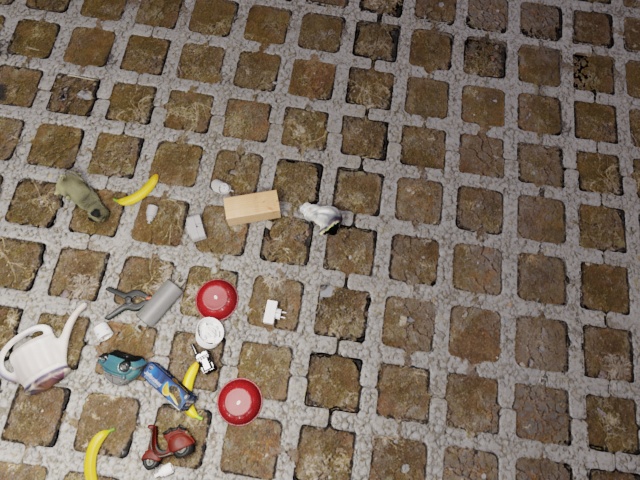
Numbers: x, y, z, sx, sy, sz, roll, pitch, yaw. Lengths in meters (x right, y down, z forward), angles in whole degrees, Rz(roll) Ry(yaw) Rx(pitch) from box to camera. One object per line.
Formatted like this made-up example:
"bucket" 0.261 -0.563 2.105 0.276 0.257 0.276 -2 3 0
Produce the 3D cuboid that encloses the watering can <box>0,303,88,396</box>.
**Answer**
"watering can" -0.933 0.384 1.777 0.350 0.102 0.226 -31 76 -12

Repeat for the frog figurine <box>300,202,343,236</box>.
"frog figurine" 0.006 -0.100 1.995 0.138 0.120 0.161 -16 60 -42
